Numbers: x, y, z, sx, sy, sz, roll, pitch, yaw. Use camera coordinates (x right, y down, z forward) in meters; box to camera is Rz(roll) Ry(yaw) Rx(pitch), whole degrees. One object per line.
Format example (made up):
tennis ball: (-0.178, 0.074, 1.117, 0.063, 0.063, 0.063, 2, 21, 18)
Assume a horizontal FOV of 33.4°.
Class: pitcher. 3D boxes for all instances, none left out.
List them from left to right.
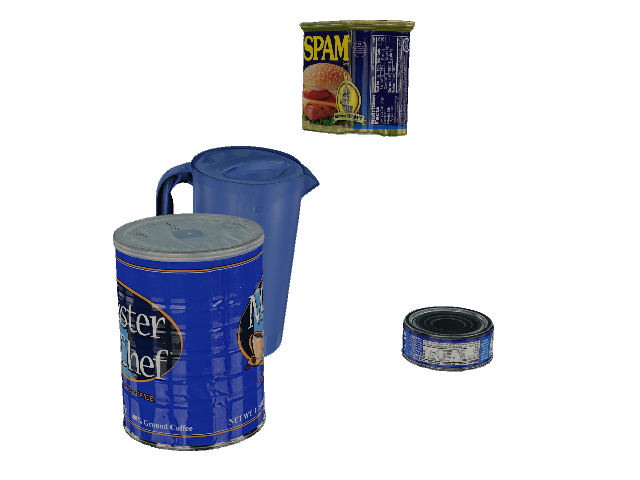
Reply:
pitcher: (-0.103, 0.016, 1.275, 0.149, 0.243, 0.144, 21, 27, 32)

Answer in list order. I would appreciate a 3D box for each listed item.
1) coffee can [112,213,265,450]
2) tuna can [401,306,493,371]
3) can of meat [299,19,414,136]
coffee can: (-0.090, 0.061, 0.745, 0.103, 0.140, 0.103, 0, 15, 0)
tuna can: (0.119, 0.090, 0.997, 0.086, 0.034, 0.086, 0, 16, 0)
can of meat: (0.026, -0.124, 0.815, 0.057, 0.084, 0.102, -4, 11, -29)
